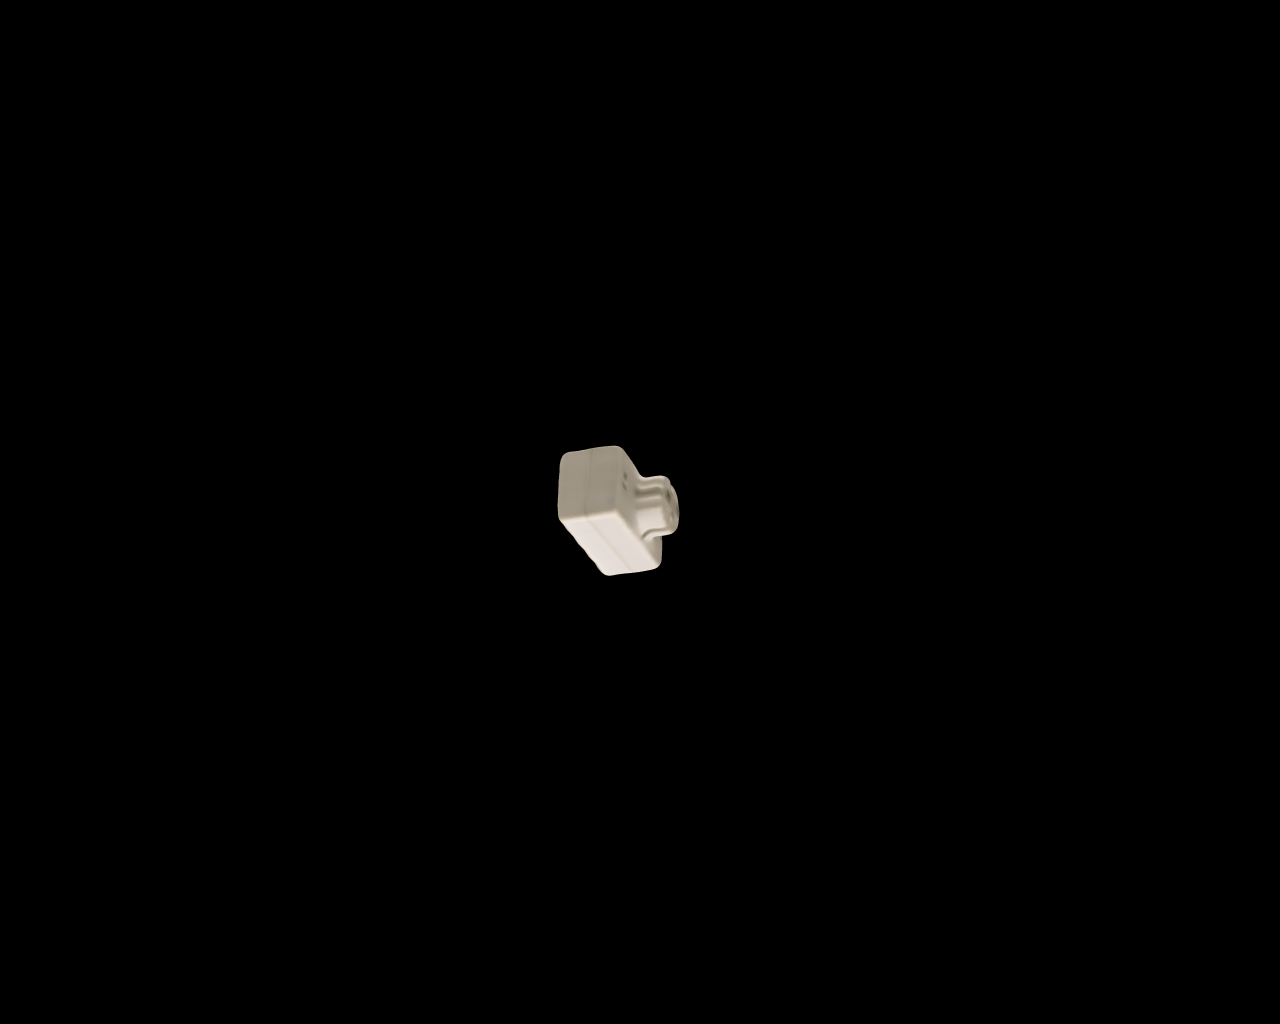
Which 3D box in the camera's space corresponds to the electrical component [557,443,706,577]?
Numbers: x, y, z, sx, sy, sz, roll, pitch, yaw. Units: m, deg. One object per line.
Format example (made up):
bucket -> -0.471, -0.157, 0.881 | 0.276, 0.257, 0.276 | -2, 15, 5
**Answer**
electrical component -> 0.001, -0.003, 0.650 | 0.076, 0.047, 0.083 | -9, -30, 17
